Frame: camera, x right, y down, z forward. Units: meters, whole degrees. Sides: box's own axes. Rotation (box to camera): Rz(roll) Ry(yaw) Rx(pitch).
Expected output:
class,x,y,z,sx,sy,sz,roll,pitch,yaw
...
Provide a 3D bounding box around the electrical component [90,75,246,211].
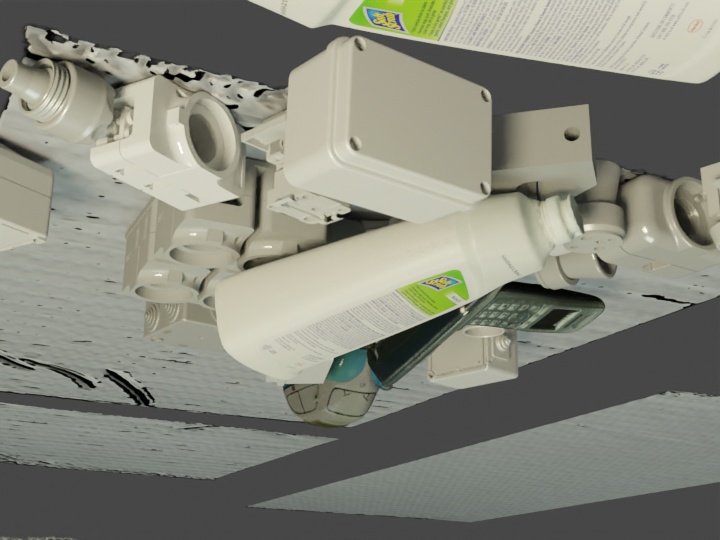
class,x,y,z,sx,sy,sz,roll,pitch,yaw
electrical component,-0.113,-0.077,0.667,0.056,0.050,0.089,-11,158,30

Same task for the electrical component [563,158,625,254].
class,x,y,z,sx,sy,sz,roll,pitch,yaw
electrical component,0.160,-0.044,0.748,0.045,0.055,0.045,1,161,0

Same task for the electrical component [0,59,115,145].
class,x,y,z,sx,sy,sz,roll,pitch,yaw
electrical component,-0.175,-0.100,0.615,0.043,0.043,0.062,-14,155,37

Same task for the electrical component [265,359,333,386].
class,x,y,z,sx,sy,sz,roll,pitch,yaw
electrical component,-0.060,0.063,1.031,0.057,0.078,0.113,0,161,-8

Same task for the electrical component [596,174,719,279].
class,x,y,z,sx,sy,sz,roll,pitch,yaw
electrical component,0.224,-0.032,0.783,0.095,0.053,0.059,12,158,-30

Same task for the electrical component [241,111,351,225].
class,x,y,z,sx,sy,sz,roll,pitch,yaw
electrical component,-0.032,-0.065,0.680,0.042,0.063,0.081,-18,153,41

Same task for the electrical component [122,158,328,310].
class,x,y,z,sx,sy,sz,roll,pitch,yaw
electrical component,-0.107,-0.020,0.818,0.105,0.060,0.186,9,159,-23

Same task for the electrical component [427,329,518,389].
class,x,y,z,sx,sy,sz,roll,pitch,yaw
electrical component,0.123,0.083,1.110,0.061,0.061,0.096,18,154,-41

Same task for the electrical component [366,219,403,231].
class,x,y,z,sx,sy,sz,roll,pitch,yaw
electrical component,0.042,-0.021,0.804,0.077,0.065,0.047,-2,161,7

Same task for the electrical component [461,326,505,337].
class,x,y,z,sx,sy,sz,roll,pitch,yaw
electrical component,0.114,0.035,0.994,0.040,0.046,0.040,0,161,0

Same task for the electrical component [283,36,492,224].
class,x,y,z,sx,sy,sz,roll,pitch,yaw
electrical component,0.019,-0.078,0.619,0.113,0.078,0.057,15,160,-35

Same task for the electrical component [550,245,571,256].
class,x,y,z,sx,sy,sz,roll,pitch,yaw
electrical component,0.143,-0.031,0.806,0.043,0.043,0.062,18,156,-40

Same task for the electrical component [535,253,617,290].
class,x,y,z,sx,sy,sz,roll,pitch,yaw
electrical component,0.172,-0.010,0.864,0.055,0.045,0.045,-14,156,36

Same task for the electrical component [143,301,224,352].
class,x,y,z,sx,sy,sz,roll,pitch,yaw
electrical component,-0.149,0.042,1.018,0.100,0.048,0.100,14,157,-34

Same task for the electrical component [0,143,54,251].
class,x,y,z,sx,sy,sz,roll,pitch,yaw
electrical component,-0.254,-0.052,0.729,0.062,0.061,0.096,-12,158,32

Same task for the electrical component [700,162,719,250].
class,x,y,z,sx,sy,sz,roll,pitch,yaw
electrical component,0.266,-0.044,0.745,0.066,0.055,0.048,18,154,-42

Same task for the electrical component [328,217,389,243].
class,x,y,z,sx,sy,sz,roll,pitch,yaw
electrical component,-0.004,-0.022,0.841,0.065,0.044,0.044,0,162,-13
